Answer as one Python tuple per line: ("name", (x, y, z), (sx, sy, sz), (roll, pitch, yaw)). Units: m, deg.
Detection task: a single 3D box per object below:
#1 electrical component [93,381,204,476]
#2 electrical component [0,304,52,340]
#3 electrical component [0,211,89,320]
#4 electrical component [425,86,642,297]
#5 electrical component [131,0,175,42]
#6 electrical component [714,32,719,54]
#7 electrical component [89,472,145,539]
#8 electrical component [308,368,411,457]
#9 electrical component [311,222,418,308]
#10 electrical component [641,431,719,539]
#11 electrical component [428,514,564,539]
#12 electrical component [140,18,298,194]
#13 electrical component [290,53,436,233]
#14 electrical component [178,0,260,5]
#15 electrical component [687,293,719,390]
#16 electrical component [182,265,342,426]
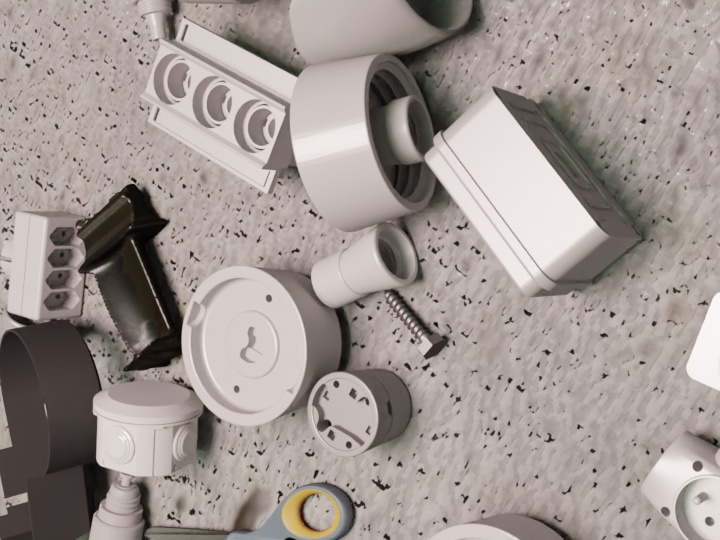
("electrical component", (-0.158, 0.116, 0.798), (0.080, 0.080, 0.051), (12, 103, 32))
("electrical component", (-0.285, 0.055, 0.904), (0.040, 0.040, 0.046), (39, 118, 26))
("electrical component", (-0.269, -0.008, 0.885), (0.076, 0.047, 0.083), (12, 99, 32))
("electrical component", (0.099, -0.043, 0.623), (0.057, 0.078, 0.113), (-43, 70, 24))
("electrical component", (-0.155, -0.203, 0.810), (0.035, 0.035, 0.061), (-9, 90, 33))
("electrical component", (0.226, -0.096, 0.526), (0.100, 0.100, 0.048), (43, 101, 24))
("electrical component", (-0.189, 0.195, 0.845), (0.040, 0.040, 0.078), (19, 102, 31))
("electrical component", (0.001, 0.092, 0.711), (0.055, 0.047, 0.055), (2, 93, 33))
("electrical component", (0.000, 0.000, 0.713), (0.065, 0.044, 0.044), (-25, 79, 36))
("electrical component", (0.206, 0.113, 0.580), (0.077, 0.044, 0.079), (38, 111, 26))
("electrical component", (0.088, 0.200, 0.651), (0.108, 0.060, 0.108), (2, 93, 33))
("electrical component", (-0.084, -0.114, 0.749), (0.121, 0.063, 0.078), (32, 109, 28))
("electrical component", (0.011, -0.081, 0.665), (0.060, 0.108, 0.108), (-10, 86, 27))
("electrical component", (-0.087, -0.231, 0.723), (0.060, 0.108, 0.108), (15, 100, 26))
("electrical component", (0.270, 0.040, 0.525), (0.186, 0.060, 0.105), (25, 105, 30))
("electrical component", (-0.063, 0.050, 0.744), (0.108, 0.060, 0.108), (2, 93, 33))
